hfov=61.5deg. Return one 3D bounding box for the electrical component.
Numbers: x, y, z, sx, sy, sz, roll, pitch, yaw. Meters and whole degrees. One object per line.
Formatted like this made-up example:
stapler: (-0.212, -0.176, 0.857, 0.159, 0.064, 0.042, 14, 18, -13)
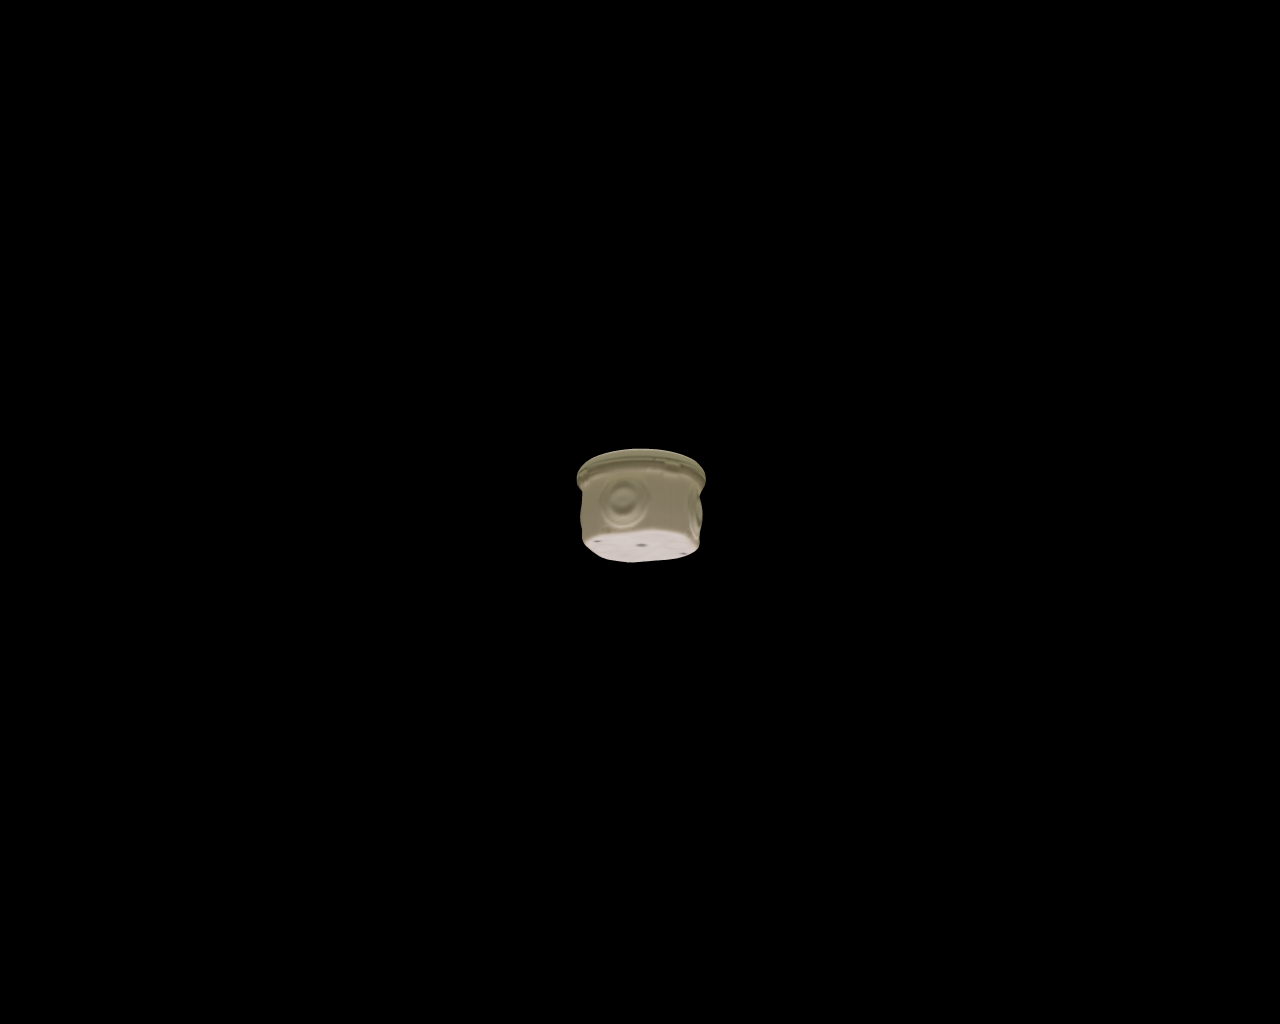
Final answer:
electrical component: (0.001, -0.003, 0.650, 0.080, 0.051, 0.080, 0, -19, 0)
